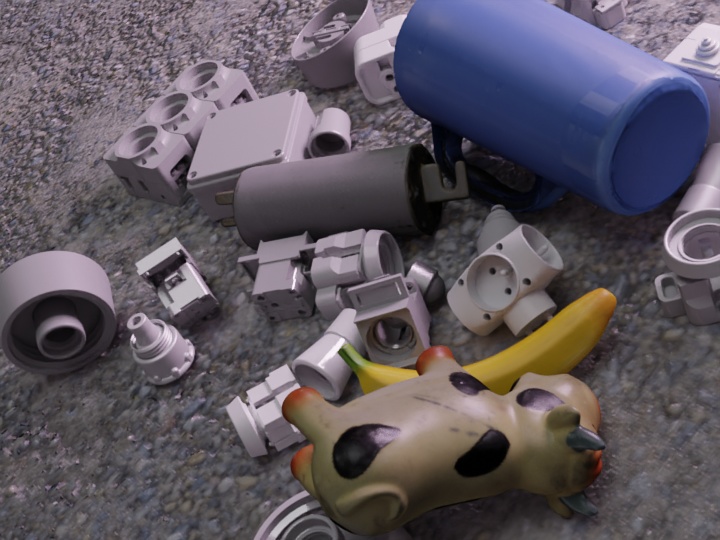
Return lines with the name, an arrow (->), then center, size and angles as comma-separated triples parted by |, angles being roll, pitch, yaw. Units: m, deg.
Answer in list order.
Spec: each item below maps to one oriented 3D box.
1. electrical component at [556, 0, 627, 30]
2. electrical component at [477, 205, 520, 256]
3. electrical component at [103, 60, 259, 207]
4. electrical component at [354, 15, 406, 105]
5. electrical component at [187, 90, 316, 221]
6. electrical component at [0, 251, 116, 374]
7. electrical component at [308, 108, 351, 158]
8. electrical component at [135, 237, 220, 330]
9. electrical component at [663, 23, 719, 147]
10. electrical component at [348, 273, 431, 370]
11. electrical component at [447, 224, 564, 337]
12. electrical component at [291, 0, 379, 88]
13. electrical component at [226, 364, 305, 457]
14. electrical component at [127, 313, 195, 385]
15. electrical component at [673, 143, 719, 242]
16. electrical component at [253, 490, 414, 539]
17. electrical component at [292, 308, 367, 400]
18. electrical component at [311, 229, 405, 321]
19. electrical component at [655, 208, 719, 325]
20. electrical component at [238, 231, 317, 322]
electrical component -> 0.213, -0.267, 1.010 | 0.058, 0.057, 0.078 | -33, 40, -3
electrical component -> 0.111, -0.021, 0.830 | 0.040, 0.040, 0.078 | -17, 41, 16
electrical component -> -0.184, -0.146, 1.122 | 0.089, 0.061, 0.150 | 14, 57, 40
electrical component -> 0.044, -0.211, 1.056 | 0.095, 0.053, 0.059 | -18, 41, 14
electrical component -> -0.101, -0.111, 1.039 | 0.109, 0.056, 0.108 | -12, 43, 21
electrical component -> -0.267, 0.044, 0.945 | 0.108, 0.108, 0.060 | -31, 46, -1
electrical component -> -0.028, -0.128, 1.027 | 0.040, 0.040, 0.046 | -15, 37, 17
electrical component -> -0.155, 0.014, 0.931 | 0.042, 0.081, 0.063 | -35, 69, -4
electrical component -> 0.275, -0.142, 0.812 | 0.061, 0.096, 0.062 | -44, 42, -16
electrical component -> 0.027, 0.039, 0.798 | 0.042, 0.081, 0.063 | -16, 20, 17
electrical component -> 0.115, 0.022, 0.773 | 0.077, 0.044, 0.079 | -45, 71, 26
electrical component -> -0.024, -0.238, 1.118 | 0.099, 0.064, 0.099 | -17, 42, 15
electrical component -> -0.066, 0.108, 0.801 | 0.055, 0.048, 0.066 | -28, 40, -9
electrical component -> -0.171, 0.062, 0.898 | 0.048, 0.062, 0.048 | -17, 42, 16
electrical component -> 0.255, -0.053, 0.777 | 0.044, 0.044, 0.065 | 17, 64, 41
electrical component -> -0.021, 0.187, 0.679 | 0.108, 0.060, 0.108 | -17, 42, 16
electrical component -> -0.016, 0.062, 0.822 | 0.044, 0.044, 0.065 | 12, 51, 39
electrical component -> 0.000, 0.000, 0.863 | 0.057, 0.058, 0.078 | -14, 43, 23
electrical component -> 0.236, -0.004, 0.723 | 0.078, 0.057, 0.058 | -16, 42, 17
electrical component -> -0.061, 0.008, 0.904 | 0.081, 0.042, 0.063 | -11, 48, 23
